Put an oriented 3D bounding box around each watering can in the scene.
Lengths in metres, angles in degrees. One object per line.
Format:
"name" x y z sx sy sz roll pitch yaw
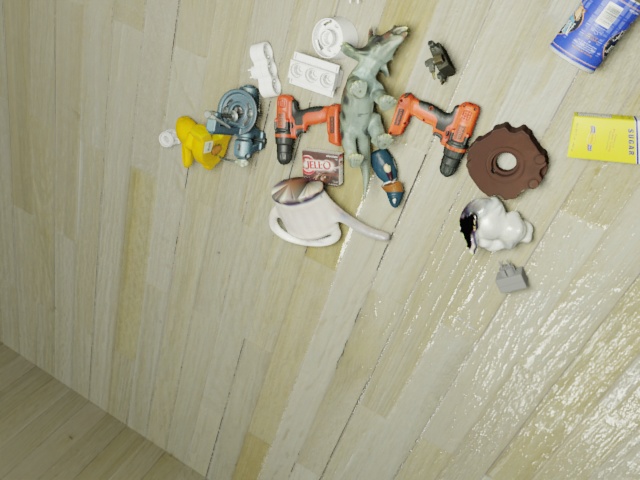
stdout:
"watering can" 0.004 -0.070 1.397 0.347 0.106 0.219 -2 132 25

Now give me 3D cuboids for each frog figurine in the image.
"frog figurine" 0.422 -0.039 1.234 0.160 0.124 0.136 -10 104 -9
